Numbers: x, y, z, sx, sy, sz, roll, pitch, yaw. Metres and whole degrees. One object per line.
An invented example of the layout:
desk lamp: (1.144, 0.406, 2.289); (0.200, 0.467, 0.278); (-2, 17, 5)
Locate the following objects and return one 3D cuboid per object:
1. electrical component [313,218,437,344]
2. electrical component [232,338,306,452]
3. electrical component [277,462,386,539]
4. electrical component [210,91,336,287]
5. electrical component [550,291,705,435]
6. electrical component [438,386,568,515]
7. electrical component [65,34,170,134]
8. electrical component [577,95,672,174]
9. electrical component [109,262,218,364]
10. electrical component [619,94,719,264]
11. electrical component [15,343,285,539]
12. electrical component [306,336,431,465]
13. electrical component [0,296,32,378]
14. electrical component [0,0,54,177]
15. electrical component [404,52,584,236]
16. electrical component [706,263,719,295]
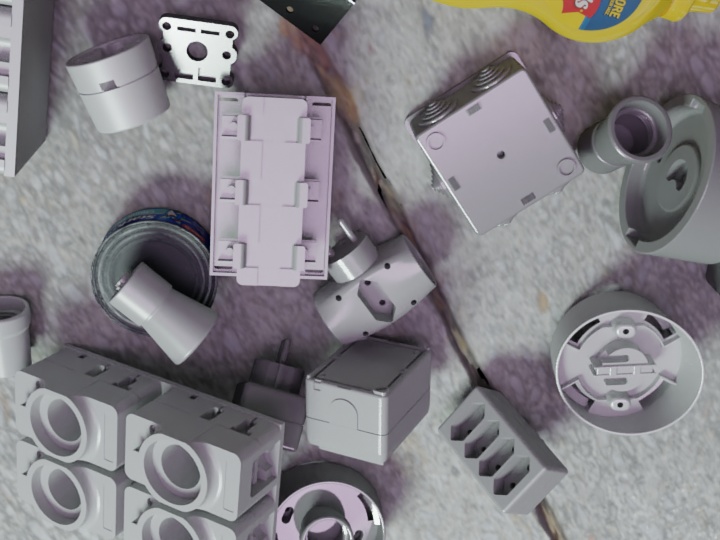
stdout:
electrical component: (0.000, 0.000, 0.747); (0.077, 0.043, 0.079); (-33, 109, 9)
electrical component: (-0.062, 0.086, 0.770); (0.047, 0.066, 0.076); (16, 80, -10)
electrical component: (-0.029, 0.197, 0.825); (0.099, 0.064, 0.099); (-1, 99, -9)
electrical component: (-0.057, -0.053, 0.700); (0.079, 0.063, 0.121); (2, 100, -5)
electrical component: (0.188, 0.066, 0.773); (0.099, 0.064, 0.099); (-1, 112, -3)
electrical component: (0.114, 0.135, 0.796); (0.047, 0.083, 0.076); (-50, 144, 15)
electrical component: (-0.153, -0.118, 0.686); (0.055, 0.055, 0.047); (-17, 115, 3)
electrical component: (0.171, -0.086, 0.711); (0.044, 0.065, 0.044); (1, 84, -12)
electrical component: (-0.133, 0.026, 0.713); (0.065, 0.044, 0.044); (40, 104, -12)
electrical component: (0.226, -0.055, 0.708); (0.060, 0.108, 0.108); (15, 110, -15)
electrical component: (-0.150, 0.133, 0.734); (0.186, 0.060, 0.105); (16, 113, 24)
electrical component: (0.010, 0.088, 0.760); (0.062, 0.096, 0.061); (10, 114, 24)
electrical component: (-0.250, 0.047, 0.753); (0.040, 0.040, 0.046); (0, 116, -3)
electrical component: (-0.227, -0.144, 0.652); (0.062, 0.089, 0.150); (8, 111, -6)
electrical component: (0.090, -0.083, 0.717); (0.100, 0.048, 0.099); (-32, 110, 9)
electrical component: (0.295, -0.026, 0.747); (0.078, 0.057, 0.113); (3, 111, -5)
